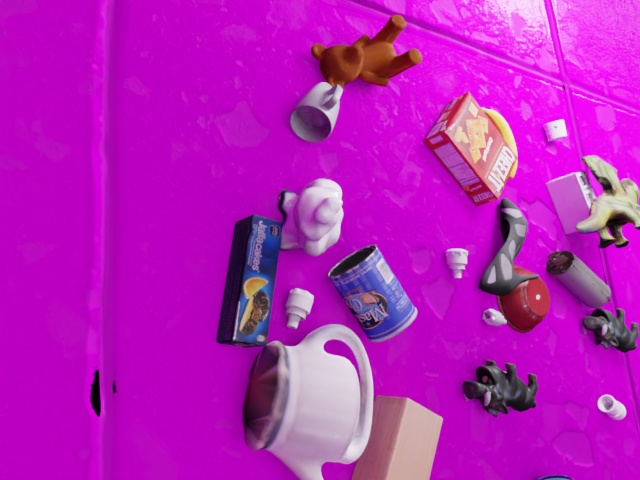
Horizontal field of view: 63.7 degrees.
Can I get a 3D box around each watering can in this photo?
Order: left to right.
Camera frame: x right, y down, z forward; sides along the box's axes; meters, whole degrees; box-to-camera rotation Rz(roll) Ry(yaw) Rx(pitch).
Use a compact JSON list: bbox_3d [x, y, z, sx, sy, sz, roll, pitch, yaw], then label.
[{"bbox_3d":[-0.014,0.293,0.778,0.223,0.103,0.354,21,63,-27],"label":"watering can"}]

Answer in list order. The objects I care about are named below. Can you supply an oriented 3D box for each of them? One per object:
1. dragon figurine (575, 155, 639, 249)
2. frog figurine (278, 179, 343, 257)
[{"bbox_3d":[0.732,-0.111,1.326,0.410,0.120,0.247,5,57,-35],"label":"dragon figurine"},{"bbox_3d":[0.003,-0.043,0.859,0.121,0.158,0.140,35,60,-24],"label":"frog figurine"}]
